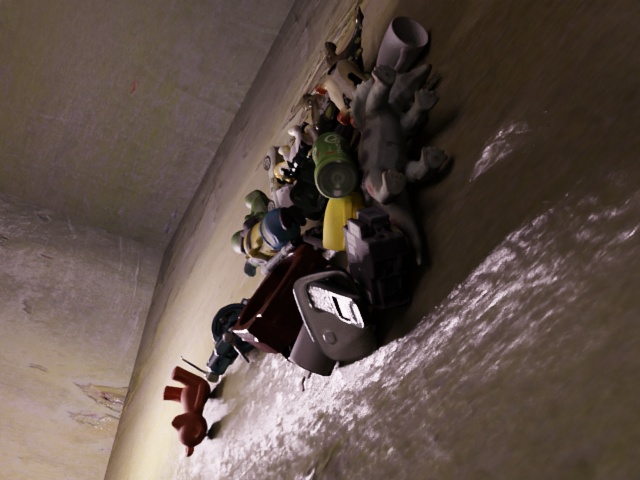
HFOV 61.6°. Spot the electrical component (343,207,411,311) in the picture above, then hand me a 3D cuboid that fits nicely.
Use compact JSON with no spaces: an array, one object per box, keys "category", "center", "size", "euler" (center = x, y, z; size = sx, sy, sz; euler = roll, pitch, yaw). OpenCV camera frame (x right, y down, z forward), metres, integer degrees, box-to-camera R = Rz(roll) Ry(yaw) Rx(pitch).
[{"category":"electrical component","center":[0.081,0.022,0.784],"size":[0.115,0.058,0.134],"euler":[-140,39,-66]}]

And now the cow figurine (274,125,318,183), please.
[{"category":"cow figurine","center":[-0.052,-0.182,1.254],"size":[0.167,0.068,0.098],"euler":[-56,48,46]}]

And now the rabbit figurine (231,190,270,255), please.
[{"category":"rabbit figurine","center":[-0.162,-0.017,1.424],"size":[0.170,0.121,0.159],"euler":[-45,48,18]}]

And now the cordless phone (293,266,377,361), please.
[{"category":"cordless phone","center":[0.042,0.114,0.752],"size":[0.089,0.146,0.184],"euler":[-25,12,-16]}]

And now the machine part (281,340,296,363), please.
[{"category":"machine part","center":[-0.029,0.189,0.989],"size":[0.139,0.039,0.084],"euler":[-37,42,51]}]

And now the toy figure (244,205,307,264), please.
[{"category":"toy figure","center":[-0.092,-0.014,1.082],"size":[0.180,0.082,0.089],"euler":[-45,36,50]}]

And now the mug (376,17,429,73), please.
[{"category":"mug","center":[0.156,-0.365,1.068],"size":[0.107,0.081,0.109],"euler":[126,153,-58]}]

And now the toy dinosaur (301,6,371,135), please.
[{"category":"toy dinosaur","center":[0.030,-0.312,1.278],"size":[0.199,0.105,0.470],"euler":[-132,56,-63]}]

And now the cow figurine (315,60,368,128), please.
[{"category":"cow figurine","center":[0.085,-0.292,1.086],"size":[0.127,0.085,0.195],"euler":[-53,56,32]}]

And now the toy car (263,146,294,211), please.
[{"category":"toy car","center":[-0.095,-0.139,1.358],"size":[0.056,0.073,0.201],"euler":[-18,75,49]}]

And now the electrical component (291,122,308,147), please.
[{"category":"electrical component","center":[-0.037,-0.238,1.400],"size":[0.048,0.075,0.119],"euler":[-19,47,64]}]

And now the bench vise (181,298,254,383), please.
[{"category":"bench vise","center":[-0.215,0.237,1.250],"size":[0.223,0.129,0.240],"euler":[-50,0,-7]}]

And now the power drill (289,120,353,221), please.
[{"category":"power drill","center":[0.004,-0.143,1.127],"size":[0.207,0.086,0.232],"euler":[-76,9,-74]}]

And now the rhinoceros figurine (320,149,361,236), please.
[{"category":"rhinoceros figurine","center":[0.064,-0.082,1.008],"size":[0.112,0.073,0.190],"euler":[-160,91,-80]}]

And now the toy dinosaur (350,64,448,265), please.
[{"category":"toy dinosaur","center":[0.114,-0.133,0.880],"size":[0.192,0.131,0.405],"euler":[118,160,-69]}]

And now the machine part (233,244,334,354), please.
[{"category":"machine part","center":[-0.068,0.114,1.025],"size":[0.201,0.087,0.201],"euler":[-56,13,-19]}]

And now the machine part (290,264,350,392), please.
[{"category":"machine part","center":[0.015,0.132,0.884],"size":[0.243,0.079,0.079],"euler":[-68,21,-1]}]

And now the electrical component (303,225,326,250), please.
[{"category":"electrical component","center":[-0.002,-0.003,1.084],"size":[0.094,0.063,0.021],"euler":[-31,41,59]}]

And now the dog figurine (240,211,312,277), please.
[{"category":"dog figurine","center":[-0.087,-0.004,1.221],"size":[0.219,0.108,0.191],"euler":[-34,58,48]}]

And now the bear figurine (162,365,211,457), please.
[{"category":"bear figurine","center":[-0.348,0.441,1.384],"size":[0.120,0.132,0.196],"euler":[-60,15,28]}]
